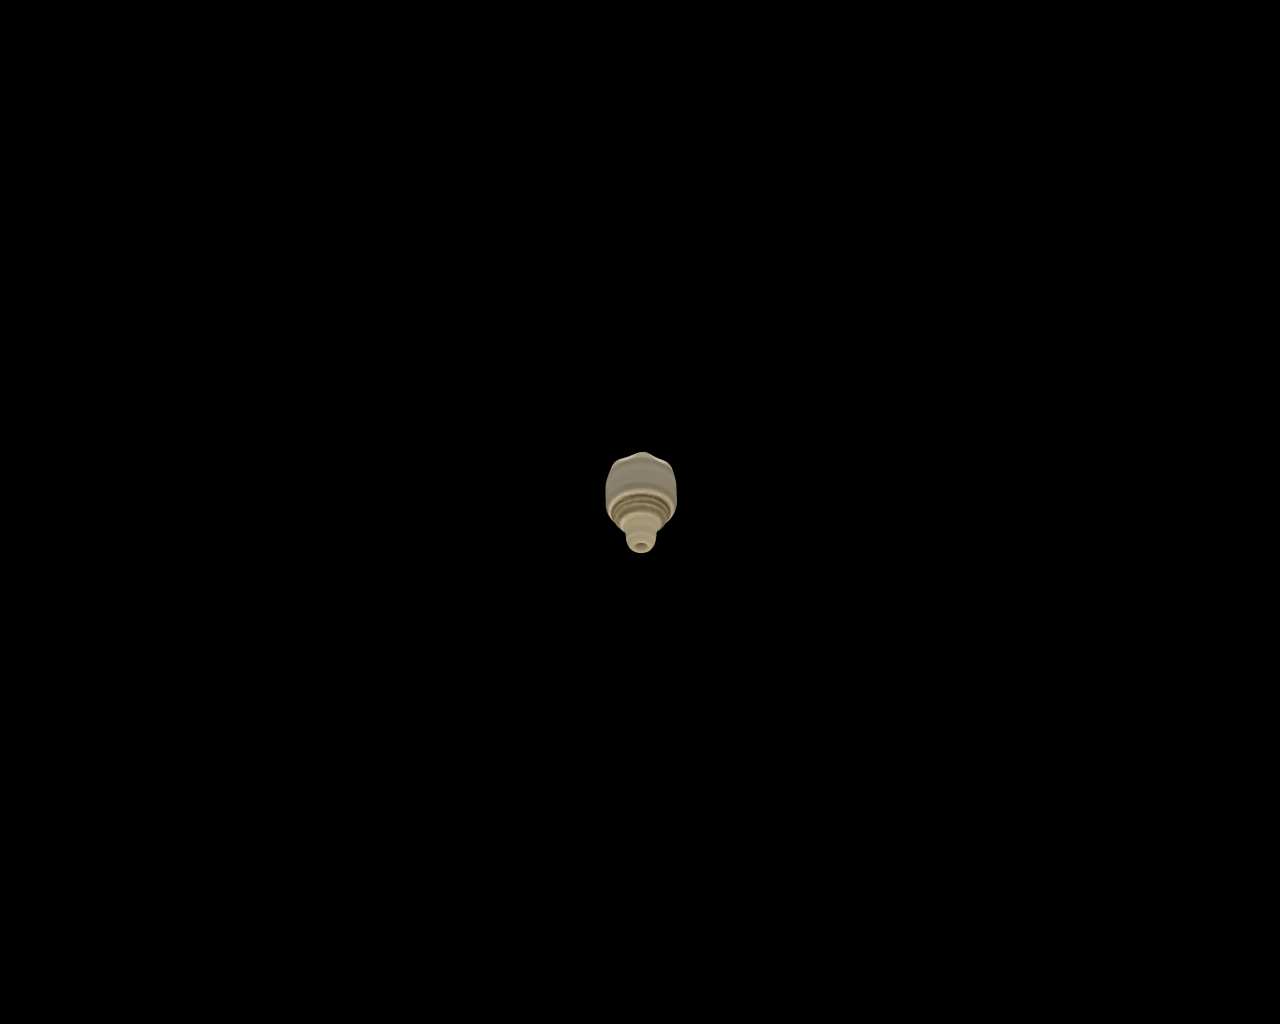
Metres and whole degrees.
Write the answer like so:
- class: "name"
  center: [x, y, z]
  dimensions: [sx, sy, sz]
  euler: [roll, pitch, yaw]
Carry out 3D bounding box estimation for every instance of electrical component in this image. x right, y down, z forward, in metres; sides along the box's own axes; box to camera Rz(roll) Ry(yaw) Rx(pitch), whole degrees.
- class: "electrical component"
  center: [0.001, -0.003, 0.650]
  dimensions: [0.043, 0.062, 0.043]
  euler: [0, -39, 0]
